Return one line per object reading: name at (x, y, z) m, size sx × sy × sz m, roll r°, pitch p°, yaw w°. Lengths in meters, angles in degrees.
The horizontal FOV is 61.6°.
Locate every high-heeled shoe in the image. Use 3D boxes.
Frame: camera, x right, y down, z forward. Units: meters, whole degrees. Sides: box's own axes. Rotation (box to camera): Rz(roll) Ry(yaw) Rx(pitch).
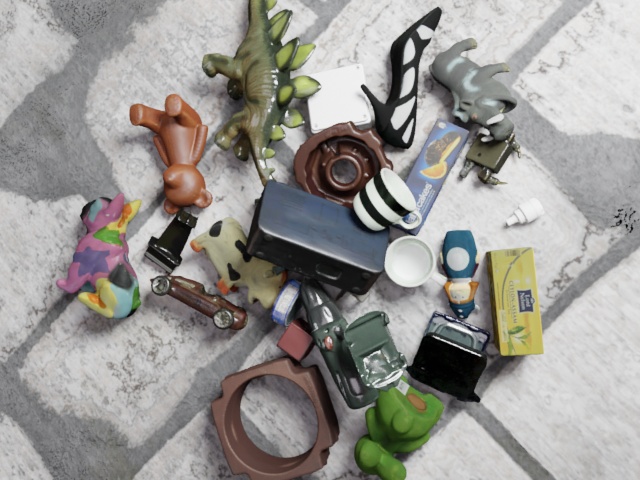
high-heeled shoe at (0.175, -0.287, 0.957) m, size 0.145 × 0.086 × 0.249 m, roll 44°, pitch 81°, yaw -18°

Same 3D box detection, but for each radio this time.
radio at (-0.002, -0.003, 0.898) m, size 0.230 × 0.131 × 0.073 m, roll 19°, pitch 134°, yaw -9°

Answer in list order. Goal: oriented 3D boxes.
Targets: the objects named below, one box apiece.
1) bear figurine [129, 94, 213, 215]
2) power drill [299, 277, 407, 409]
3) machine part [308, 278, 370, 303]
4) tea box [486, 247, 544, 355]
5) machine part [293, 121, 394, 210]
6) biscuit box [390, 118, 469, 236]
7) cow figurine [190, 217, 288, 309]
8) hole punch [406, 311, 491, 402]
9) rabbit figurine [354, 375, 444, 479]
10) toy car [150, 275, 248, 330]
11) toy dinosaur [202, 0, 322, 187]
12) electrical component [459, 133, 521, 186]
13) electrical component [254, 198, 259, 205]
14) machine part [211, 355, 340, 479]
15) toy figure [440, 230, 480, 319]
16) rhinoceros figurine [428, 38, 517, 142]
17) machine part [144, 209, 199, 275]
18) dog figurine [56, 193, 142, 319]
bear figurine at (-0.275, -0.154, 1.013) m, size 0.120 × 0.132 × 0.195 m, roll -5°, pitch 80°, yaw 21°
power drill at (0.041, 0.156, 0.841) m, size 0.086 × 0.207 × 0.232 m, roll -21°, pitch 86°, yaw -25°
machine part at (-0.013, 0.030, 0.969) m, size 0.243 × 0.079 × 0.079 m, roll 40°, pitch 96°, yaw 11°
tea box at (0.318, 0.098, 0.885) m, size 0.068 × 0.098 × 0.169 m, roll -6°, pitch 88°, yaw 12°
machine part at (0.043, -0.122, 0.951) m, size 0.179 × 0.056 × 0.179 m, roll 3°, pitch 110°, yaw 8°
biscuit box at (0.188, -0.106, 0.941) m, size 0.063 × 0.059 × 0.202 m, roll 27°, pitch 94°, yaw 12°
cow figurine at (-0.137, 0.043, 0.996) m, size 0.127 × 0.085 × 0.195 m, roll -39°, pitch 79°, yaw 14°
hole punch at (0.222, 0.195, 0.917) m, size 0.142 × 0.092 × 0.115 m, roll 21°, pitch 122°, yaw 10°
rabbit figurine at (0.119, 0.337, 0.903) m, size 0.121 × 0.159 × 0.170 m, roll 30°, pitch 109°, yaw 2°
toy car at (-0.225, 0.110, 1.006) m, size 0.202 × 0.089 × 0.053 m, roll 27°, pitch 93°, yaw 13°
toy dinosaur at (-0.104, -0.309, 0.971) m, size 0.199 × 0.105 × 0.471 m, roll -14°, pitch 80°, yaw 25°
electrical component at (0.299, -0.141, 0.930) m, size 0.078 × 0.045 × 0.102 m, roll 27°, pitch 91°, yaw 41°
electrical component at (-0.082, -0.078, 0.996) m, size 0.094 × 0.063 × 0.021 m, roll -8°, pitch 86°, yaw 13°
machine part at (-0.078, 0.319, 0.966) m, size 0.201 × 0.087 × 0.201 m, roll -21°, pitch 82°, yaw 10°
toy figure at (0.241, 0.060, 0.926) m, size 0.064 × 0.058 × 0.154 m, roll -4°, pitch 88°, yaw 51°
rhinoceros figurine at (0.262, -0.250, 0.905) m, size 0.112 × 0.073 × 0.190 m, roll -32°, pitch 72°, yaw -9°
machine part at (-0.284, 0.001, 1.033) m, size 0.084 × 0.039 × 0.139 m, roll 43°, pitch 115°, yaw 3°
dog figurine at (-0.399, 0.021, 1.041) m, size 0.192 × 0.108 × 0.219 m, roll 28°, pitch 91°, yaw 13°
